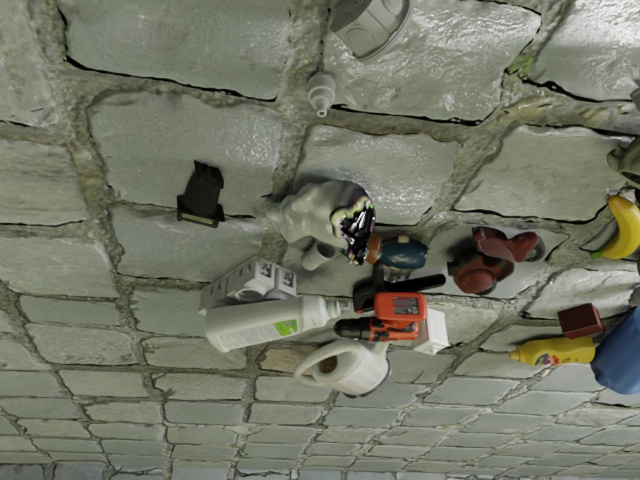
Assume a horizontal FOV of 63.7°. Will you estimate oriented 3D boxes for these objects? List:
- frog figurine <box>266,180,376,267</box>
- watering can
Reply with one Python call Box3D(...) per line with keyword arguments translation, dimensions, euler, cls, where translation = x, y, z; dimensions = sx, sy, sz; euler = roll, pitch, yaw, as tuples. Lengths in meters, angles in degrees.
Box3D(translation=(0.002, -0.041, 0.809), dimensions=(0.160, 0.123, 0.135), euler=(19, 170, 39), cls="frog figurine")
Box3D(translation=(0.103, 0.292, 1.259), dimensions=(0.344, 0.106, 0.221), euler=(-30, 137, 20), cls="watering can")
